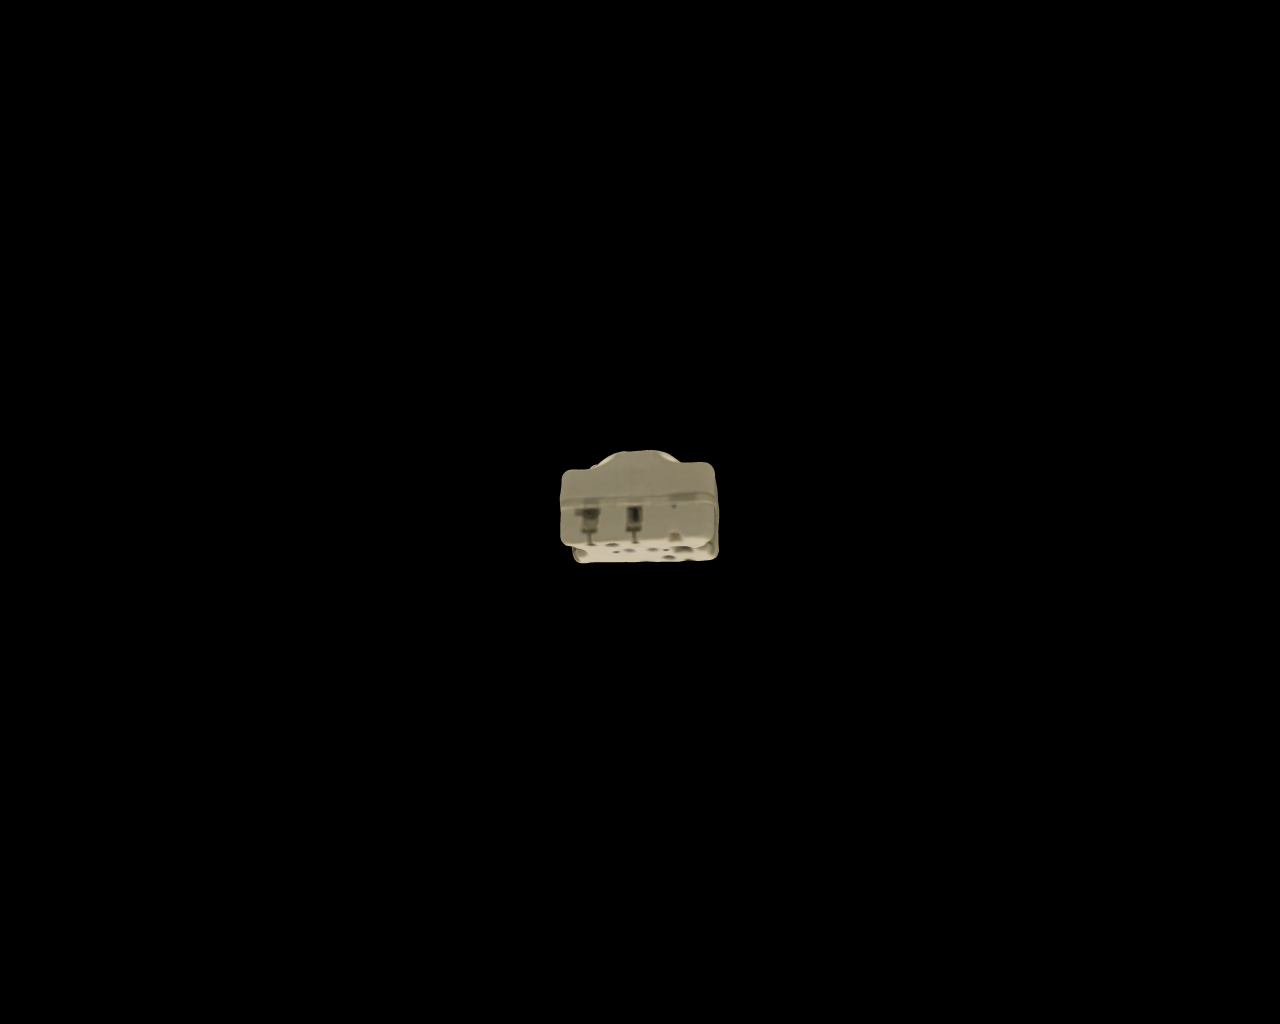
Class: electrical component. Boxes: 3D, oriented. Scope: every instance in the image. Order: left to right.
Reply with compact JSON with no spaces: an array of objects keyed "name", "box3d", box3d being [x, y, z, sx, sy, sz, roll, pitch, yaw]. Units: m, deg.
[{"name":"electrical component","box3d":[0.001,-0.003,0.650,0.089,0.056,0.050,-2,-19,7]}]
